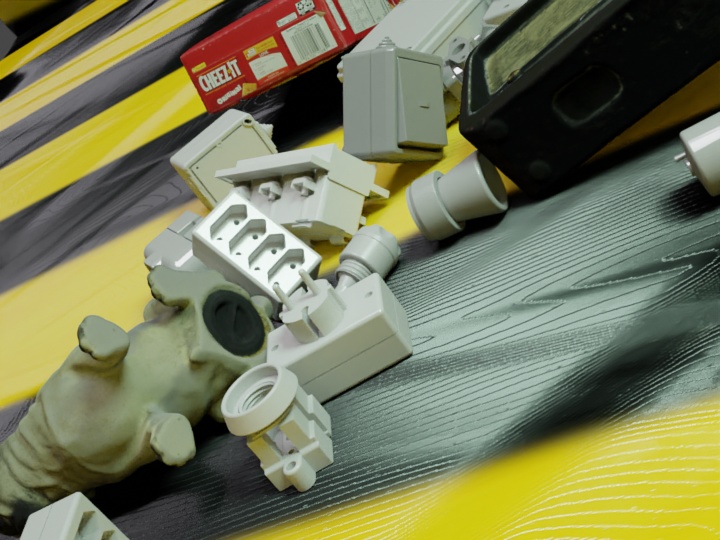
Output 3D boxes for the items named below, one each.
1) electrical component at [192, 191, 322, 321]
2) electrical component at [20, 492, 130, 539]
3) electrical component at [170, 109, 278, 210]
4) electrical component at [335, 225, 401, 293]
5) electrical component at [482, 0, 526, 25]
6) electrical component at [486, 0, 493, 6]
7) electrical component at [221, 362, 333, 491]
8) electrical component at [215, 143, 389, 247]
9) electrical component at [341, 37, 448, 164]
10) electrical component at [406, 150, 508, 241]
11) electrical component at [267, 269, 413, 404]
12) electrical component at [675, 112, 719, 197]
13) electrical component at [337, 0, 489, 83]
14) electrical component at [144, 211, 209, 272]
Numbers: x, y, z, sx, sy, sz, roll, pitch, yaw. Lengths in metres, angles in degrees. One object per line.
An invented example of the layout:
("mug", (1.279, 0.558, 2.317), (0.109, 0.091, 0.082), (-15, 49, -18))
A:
("electrical component", (-0.077, -0.003, 0.790), (0.047, 0.083, 0.075), (-49, -10, -23))
("electrical component", (-0.173, 0.175, 0.609), (0.077, 0.065, 0.047), (-27, 28, 18))
("electrical component", (-0.123, -0.108, 1.019), (0.096, 0.061, 0.061), (-42, 27, -11))
("electrical component", (0.000, 0.000, 0.725), (0.035, 0.035, 0.061), (-1, 45, 50))
("electrical component", (0.135, -0.241, 0.911), (0.047, 0.075, 0.083), (-12, 35, 40))
("electrical component", (0.125, -0.260, 0.983), (0.089, 0.050, 0.056), (-49, 28, -24))
("electrical component", (-0.047, 0.086, 0.615), (0.048, 0.055, 0.066), (-30, 27, 12))
("electrical component", (-0.049, -0.054, 0.832), (0.121, 0.079, 0.063), (-3, 71, 48))
("electrical component", (0.028, -0.131, 0.821), (0.061, 0.096, 0.062), (0, 1, 42))
("electrical component", (0.064, -0.049, 0.715), (0.055, 0.045, 0.045), (-25, 28, 24))
("electrical component", (-0.023, 0.032, 0.654), (0.083, 0.075, 0.047), (-30, 27, 13))
("electrical component", (0.211, -0.071, 0.580), (0.078, 0.040, 0.040), (-28, 27, 16))
("electrical component", (0.053, -0.193, 0.953), (0.109, 0.056, 0.108), (4, 46, 53))
("electrical component", (-0.135, -0.005, 0.874), (0.059, 0.053, 0.095), (-43, 27, -13))
